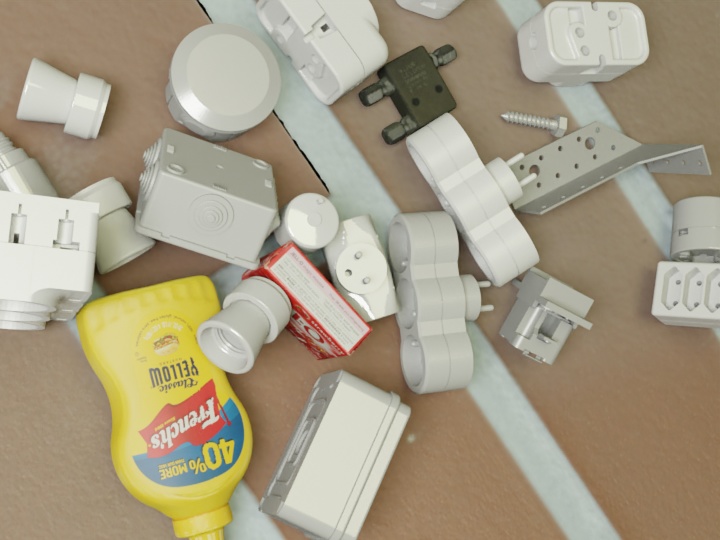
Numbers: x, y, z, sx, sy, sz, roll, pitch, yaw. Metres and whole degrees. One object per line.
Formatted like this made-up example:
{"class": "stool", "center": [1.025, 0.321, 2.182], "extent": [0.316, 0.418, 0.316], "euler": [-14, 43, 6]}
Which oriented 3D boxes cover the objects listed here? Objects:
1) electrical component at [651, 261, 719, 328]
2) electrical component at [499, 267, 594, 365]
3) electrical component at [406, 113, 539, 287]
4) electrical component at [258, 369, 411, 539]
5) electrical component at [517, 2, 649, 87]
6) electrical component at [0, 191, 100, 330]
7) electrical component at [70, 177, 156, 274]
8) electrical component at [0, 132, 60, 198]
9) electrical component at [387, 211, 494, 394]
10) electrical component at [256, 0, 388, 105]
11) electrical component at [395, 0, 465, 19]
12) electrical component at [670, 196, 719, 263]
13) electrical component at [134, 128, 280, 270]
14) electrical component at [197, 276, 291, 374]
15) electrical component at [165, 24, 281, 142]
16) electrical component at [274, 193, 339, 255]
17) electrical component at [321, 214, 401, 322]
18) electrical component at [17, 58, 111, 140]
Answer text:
{"class": "electrical component", "center": [0.300, 0.026, 0.906], "extent": [0.076, 0.083, 0.047], "euler": [28, 69, -54]}
{"class": "electrical component", "center": [0.143, 0.037, 0.846], "extent": [0.042, 0.081, 0.063], "euler": [28, 96, -14]}
{"class": "electrical component", "center": [0.103, -0.063, 0.843], "extent": [0.074, 0.052, 0.138], "euler": [-32, 94, -2]}
{"class": "electrical component", "center": [-0.018, 0.134, 0.767], "extent": [0.057, 0.078, 0.113], "euler": [28, 74, -11]}
{"class": "electrical component", "center": [0.183, -0.188, 0.898], "extent": [0.095, 0.059, 0.053], "euler": [-4, 83, -20]}
{"class": "electrical component", "center": [-0.219, -0.002, 0.676], "extent": [0.089, 0.150, 0.061], "euler": [7, 79, -19]}
{"class": "electrical component", "center": [-0.176, -0.031, 0.752], "extent": [0.045, 0.045, 0.055], "euler": [-31, 93, -21]}
{"class": "electrical component", "center": [-0.240, -0.065, 0.737], "extent": [0.040, 0.040, 0.078], "euler": [-33, 94, -21]}
{"class": "electrical component", "center": [0.069, 0.023, 0.829], "extent": [0.074, 0.052, 0.138], "euler": [-5, 84, -20]}
{"class": "electrical component", "center": [-0.026, -0.184, 0.825], "extent": [0.059, 0.054, 0.095], "euler": [-39, 96, -21]}
{"class": "electrical component", "center": [0.067, -0.260, 0.866], "extent": [0.054, 0.059, 0.095], "euler": [14, 77, -17]}
{"class": "electrical component", "center": [0.294, -0.033, 0.918], "extent": [0.055, 0.055, 0.047], "euler": [9, 75, -18]}
{"class": "electrical component", "center": [-0.106, -0.052, 0.752], "extent": [0.100, 0.099, 0.048], "euler": [18, 114, -16]}
{"class": "electrical component", "center": [-0.078, 0.037, 0.732], "extent": [0.045, 0.045, 0.055], "euler": [46, 47, -8]}
{"class": "electrical component", "center": [-0.102, -0.136, 0.791], "extent": [0.080, 0.051, 0.080], "euler": [3, 81, -20]}
{"class": "electrical component", "center": [-0.044, -0.030, 0.782], "extent": [0.040, 0.078, 0.040], "euler": [3, 81, -19]}
{"class": "electrical component", "center": [0.000, 0.000, 0.794], "extent": [0.043, 0.079, 0.077], "euler": [-18, 88, -4]}
{"class": "electrical component", "center": [-0.207, -0.119, 0.754], "extent": [0.055, 0.045, 0.045], "euler": [16, 77, -17]}
